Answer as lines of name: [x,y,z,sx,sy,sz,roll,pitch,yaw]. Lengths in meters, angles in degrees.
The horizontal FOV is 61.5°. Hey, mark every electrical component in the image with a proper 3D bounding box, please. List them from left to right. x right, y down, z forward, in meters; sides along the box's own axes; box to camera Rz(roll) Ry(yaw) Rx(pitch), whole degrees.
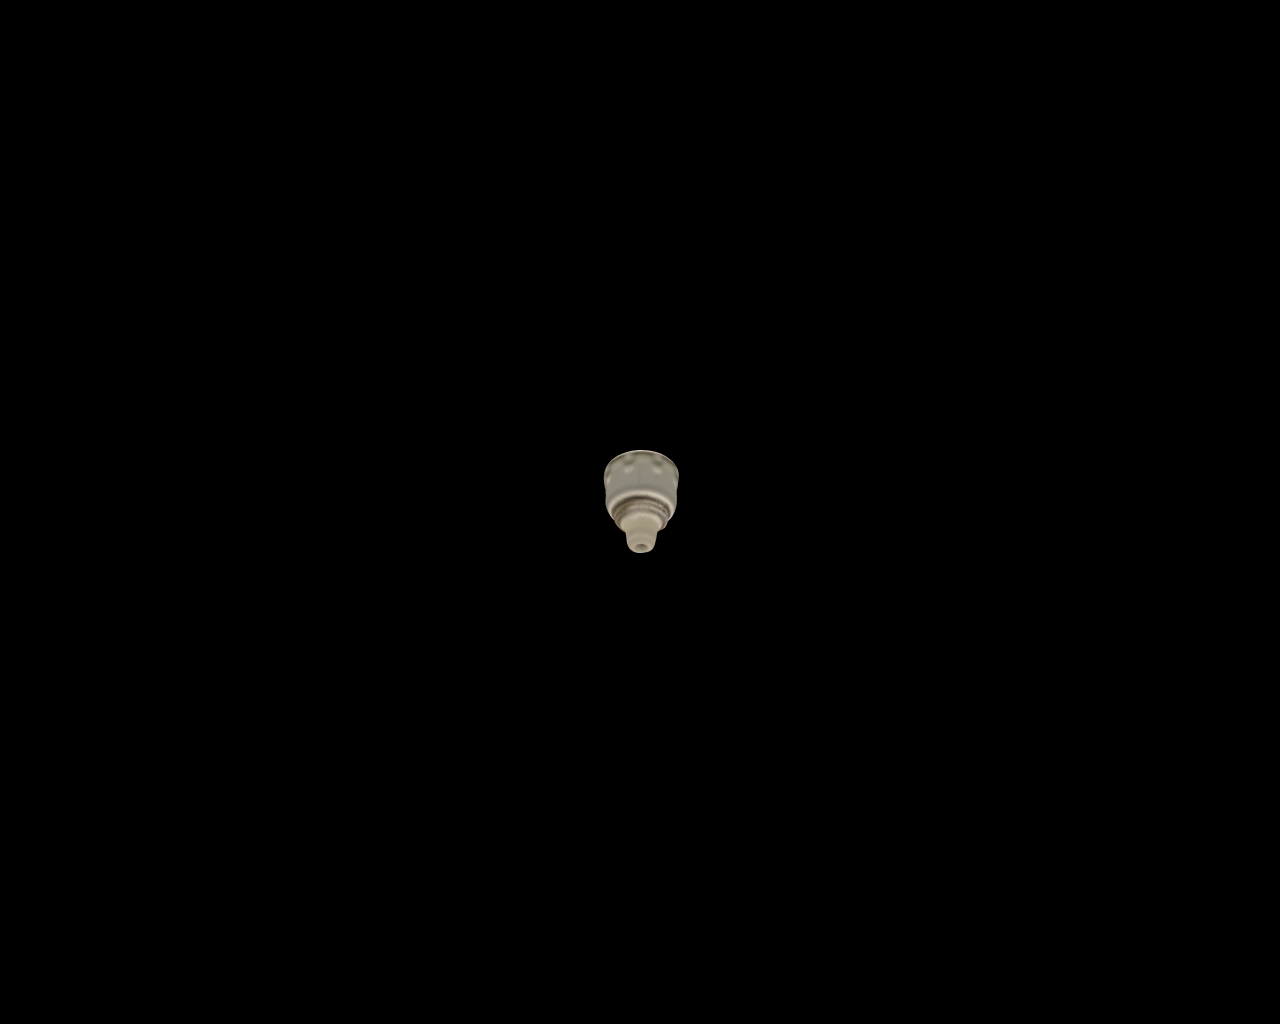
electrical component: [0.001,-0.003,0.650,0.048,0.062,0.048,0,-36,0]
